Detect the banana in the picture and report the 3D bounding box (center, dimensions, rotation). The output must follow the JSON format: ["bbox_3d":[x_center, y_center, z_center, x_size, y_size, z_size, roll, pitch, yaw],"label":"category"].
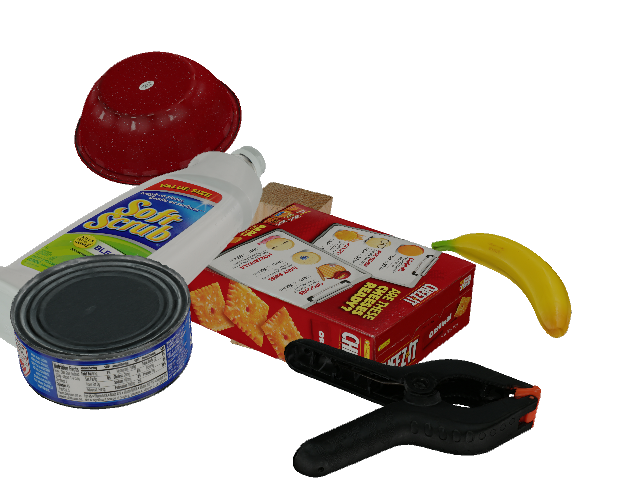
[{"bbox_3d":[0.195,0.036,1.066,0.069,0.037,0.198,-34,37,-15],"label":"banana"}]

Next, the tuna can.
[{"bbox_3d":[-0.105,0.043,0.521,0.086,0.034,0.086,0,32,0],"label":"tuna can"}]

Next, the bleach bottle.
[{"bbox_3d":[-0.132,-0.004,0.817,0.103,0.068,0.250,23,45,23],"label":"bleach bottle"}]

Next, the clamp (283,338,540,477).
[{"bbox_3d":[0.056,0.112,0.683,0.171,0.039,0.120,4,37,3],"label":"clamp"}]

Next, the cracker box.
[{"bbox_3d":[0.007,0.048,0.968,0.214,0.072,0.163,20,33,33],"label":"cracker box"}]

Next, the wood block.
[{"bbox_3d":[-0.052,0.039,1.418,0.090,0.206,0.090,14,22,12],"label":"wood block"}]

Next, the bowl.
[{"bbox_3d":[-0.157,-0.126,0.997,0.162,0.162,0.055,0,-41,8],"label":"bowl"}]
